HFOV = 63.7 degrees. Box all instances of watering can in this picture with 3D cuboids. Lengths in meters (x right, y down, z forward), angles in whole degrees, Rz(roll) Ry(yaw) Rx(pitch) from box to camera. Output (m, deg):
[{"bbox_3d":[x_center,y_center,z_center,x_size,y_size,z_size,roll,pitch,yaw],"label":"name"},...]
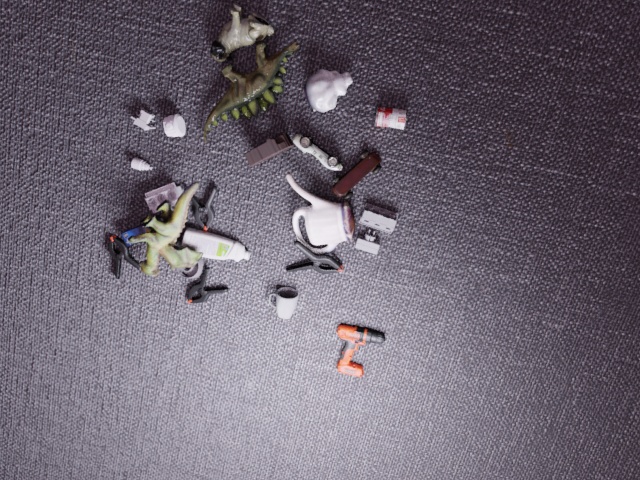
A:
[{"bbox_3d":[0.006,-0.091,1.816,0.224,0.106,0.340,-7,122,10],"label":"watering can"}]

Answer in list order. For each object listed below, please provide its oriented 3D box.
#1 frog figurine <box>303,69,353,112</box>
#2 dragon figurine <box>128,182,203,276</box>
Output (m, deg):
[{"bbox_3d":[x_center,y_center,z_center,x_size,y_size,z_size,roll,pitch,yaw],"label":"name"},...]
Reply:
[{"bbox_3d":[0.031,-0.506,1.726,0.159,0.122,0.138,-12,84,21],"label":"frog figurine"},{"bbox_3d":[-0.522,-0.008,1.859,0.407,0.124,0.240,-34,111,15],"label":"dragon figurine"}]
